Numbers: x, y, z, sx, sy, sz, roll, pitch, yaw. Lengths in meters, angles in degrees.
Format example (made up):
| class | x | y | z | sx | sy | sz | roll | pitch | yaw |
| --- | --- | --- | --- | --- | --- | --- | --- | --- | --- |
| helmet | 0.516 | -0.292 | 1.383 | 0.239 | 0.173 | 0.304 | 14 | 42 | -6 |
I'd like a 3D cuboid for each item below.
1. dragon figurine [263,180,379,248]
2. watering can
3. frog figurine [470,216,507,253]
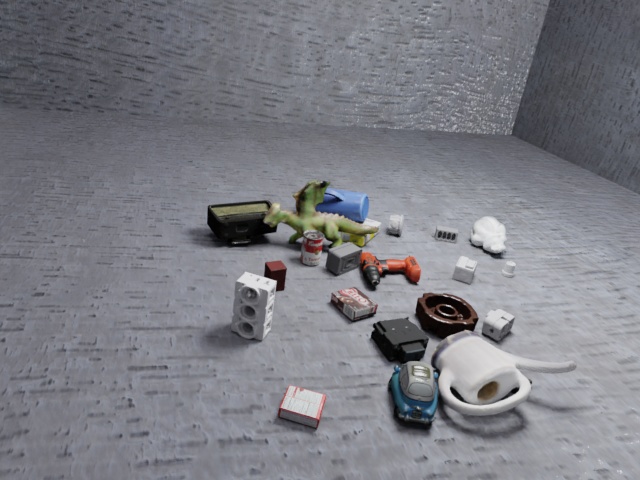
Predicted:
| class | x | y | z | sx | sy | sz | roll | pitch | yaw |
| --- | --- | --- | --- | --- | --- | --- | --- | --- | --- |
| dragon figurine | 0.005 | -0.089 | 1.767 | 0.412 | 0.238 | 0.124 | -13 | 29 | -14 |
| watering can | 0.421 | 0.307 | 1.243 | 0.349 | 0.102 | 0.228 | -14 | 32 | -22 |
| frog figurine | 0.648 | -0.013 | 1.981 | 0.136 | 0.121 | 0.163 | -18 | 27 | 22 |
